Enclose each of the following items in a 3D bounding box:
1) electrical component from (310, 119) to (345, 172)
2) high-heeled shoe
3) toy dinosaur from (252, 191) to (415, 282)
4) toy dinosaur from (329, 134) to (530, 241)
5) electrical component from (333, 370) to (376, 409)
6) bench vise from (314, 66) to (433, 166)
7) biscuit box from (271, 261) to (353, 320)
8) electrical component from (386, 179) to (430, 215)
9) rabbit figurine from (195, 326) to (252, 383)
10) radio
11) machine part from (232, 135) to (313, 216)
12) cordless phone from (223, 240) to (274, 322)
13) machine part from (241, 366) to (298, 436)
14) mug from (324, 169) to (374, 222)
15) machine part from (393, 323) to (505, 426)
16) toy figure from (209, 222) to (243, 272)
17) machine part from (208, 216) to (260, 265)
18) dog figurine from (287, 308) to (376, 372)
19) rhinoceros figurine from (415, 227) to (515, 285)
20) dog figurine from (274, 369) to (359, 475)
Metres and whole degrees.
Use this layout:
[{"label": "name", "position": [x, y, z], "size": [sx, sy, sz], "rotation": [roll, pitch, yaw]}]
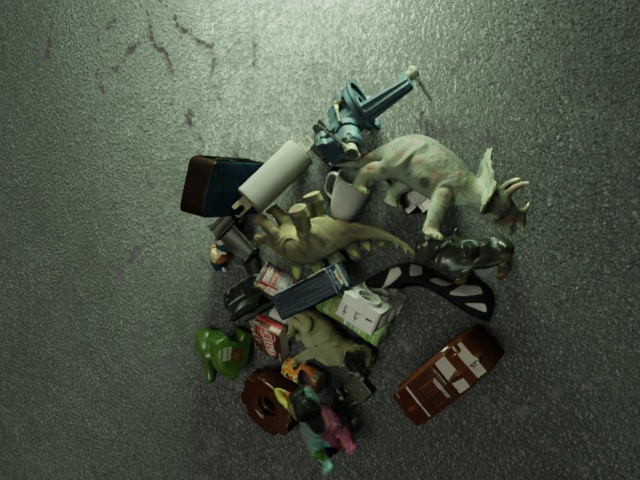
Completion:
[{"label": "electrical component", "position": [0.020, -0.221, 1.209], "size": [0.075, 0.048, 0.119], "rotation": [-39, 80, 27]}, {"label": "high-heeled shoe", "position": [0.225, 0.117, 1.103], "size": [0.249, 0.086, 0.145], "rotation": [-13, 70, 10]}, {"label": "toy dinosaur", "position": [-0.002, -0.004, 1.193], "size": [0.472, 0.105, 0.198], "rotation": [-6, 118, 49]}, {"label": "toy dinosaur", "position": [0.198, -0.128, 1.023], "size": [0.405, 0.131, 0.192], "rotation": [36, 100, 25]}, {"label": "electrical component", "position": [0.082, 0.346, 1.263], "size": [0.102, 0.045, 0.078], "rotation": [-42, 75, 28]}, {"label": "bench vise", "position": [0.096, -0.262, 1.084], "size": [0.241, 0.224, 0.128], "rotation": [-31, 114, 21]}, {"label": "biscuit box", "position": [-0.022, 0.112, 1.172], "size": [0.203, 0.059, 0.063], "rotation": [-30, 88, 43]}, {"label": "electrical component", "position": [0.209, -0.116, 1.112], "size": [0.115, 0.058, 0.134], "rotation": [-40, 78, 30]}, {"label": "rabbit figurine", "position": [-0.266, 0.293, 1.433], "size": [0.170, 0.121, 0.159], "rotation": [14, 112, 46]}, {"label": "radio", "position": [-0.216, -0.126, 1.254], "size": [0.073, 0.229, 0.131], "rotation": [18, 104, 25]}, {"label": "machine part", "position": [-0.102, -0.145, 1.230], "size": [0.243, 0.079, 0.079], "rotation": [-44, 73, -7]}, {"label": "cordless phone", "position": [-0.194, 0.105, 1.376], "size": [0.146, 0.088, 0.184], "rotation": [-33, 70, 30]}, {"label": "machine part", "position": [-0.125, 0.412, 1.366], "size": [0.180, 0.056, 0.179], "rotation": [16, 119, 32]}, {"label": "mug", "position": [0.054, -0.097, 1.191], "size": [0.110, 0.081, 0.107], "rotation": [27, 121, 19]}, {"label": "machine part", "position": [0.252, 0.262, 1.063], "size": [0.087, 0.201, 0.201], "rotation": [51, 118, 18]}, {"label": "toy figure", "position": [-0.251, 0.017, 1.397], "size": [0.154, 0.058, 0.064], "rotation": [-61, 25, 23]}, {"label": "machine part", "position": [-0.209, -0.005, 1.327], "size": [0.084, 0.039, 0.139], "rotation": [-41, 85, 4]}, {"label": "dog figurine", "position": [0.032, 0.222, 1.255], "size": [0.191, 0.121, 0.172], "rotation": [-8, 97, 16]}, {"label": "rhinoceros figurine", "position": [0.283, 0.023, 1.052], "size": [0.190, 0.112, 0.073], "rotation": [-2, 137, 9]}, {"label": "dog figurine", "position": [-0.011, 0.405, 1.237], "size": [0.108, 0.191, 0.219], "rotation": [-34, 88, -2]}]
